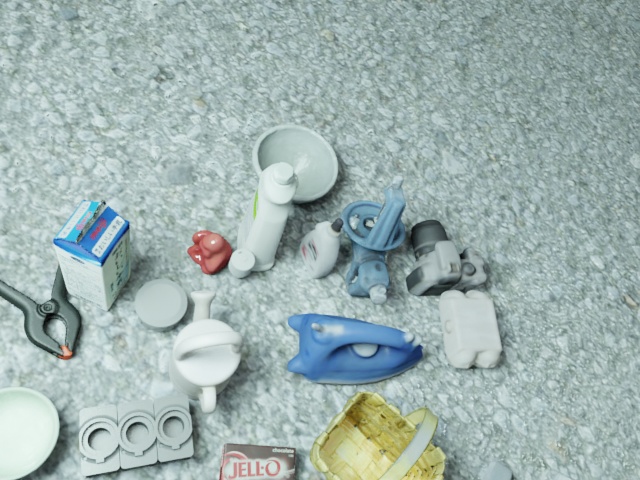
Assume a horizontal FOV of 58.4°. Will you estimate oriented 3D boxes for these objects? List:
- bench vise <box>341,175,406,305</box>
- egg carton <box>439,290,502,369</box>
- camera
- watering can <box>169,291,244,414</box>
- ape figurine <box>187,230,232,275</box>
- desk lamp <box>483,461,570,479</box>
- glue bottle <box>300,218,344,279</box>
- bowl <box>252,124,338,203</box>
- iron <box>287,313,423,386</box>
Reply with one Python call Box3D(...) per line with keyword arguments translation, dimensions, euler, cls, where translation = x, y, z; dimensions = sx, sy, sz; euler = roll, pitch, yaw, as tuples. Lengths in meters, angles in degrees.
Box3D(translation=(0.113, -0.002, 1.002), dimensions=(0.122, 0.219, 0.207), euler=(-13, 70, -23), cls="bench vise")
Box3D(translation=(0.274, 0.165, 1.061), dimensions=(0.107, 0.069, 0.150), euler=(3, 64, -17), cls="egg carton")
Box3D(translation=(0.237, 0.028, 1.097), dimensions=(0.143, 0.100, 0.137), euler=(-2, 66, -19), cls="camera")
Box3D(translation=(-0.170, 0.161, 0.845), dimensions=(0.101, 0.194, 0.172), euler=(-24, 74, -26), cls="watering can")
Box3D(translation=(-0.184, 0.015, 0.971), dimensions=(0.076, 0.092, 0.078), euler=(3, 64, -16), cls="ape figurine")
Box3D(translation=(0.309, 0.434, 0.858), dimensions=(0.118, 0.213, 0.203), euler=(35, 60, 1), cls="desk lamp")
Box3D(translation=(0.009, 0.004, 0.993), dimensions=(0.037, 0.173, 0.078), euler=(-19, 72, -25), cls="glue bottle")
Box3D(translation=(-0.053, -0.134, 1.096), dimensions=(0.168, 0.074, 0.167), euler=(7, 63, -15), cls="bowl")
Box3D(translation=(0.080, 0.170, 0.953), dimensions=(0.259, 0.141, 0.118), euler=(6, 63, -15), cls="iron")
